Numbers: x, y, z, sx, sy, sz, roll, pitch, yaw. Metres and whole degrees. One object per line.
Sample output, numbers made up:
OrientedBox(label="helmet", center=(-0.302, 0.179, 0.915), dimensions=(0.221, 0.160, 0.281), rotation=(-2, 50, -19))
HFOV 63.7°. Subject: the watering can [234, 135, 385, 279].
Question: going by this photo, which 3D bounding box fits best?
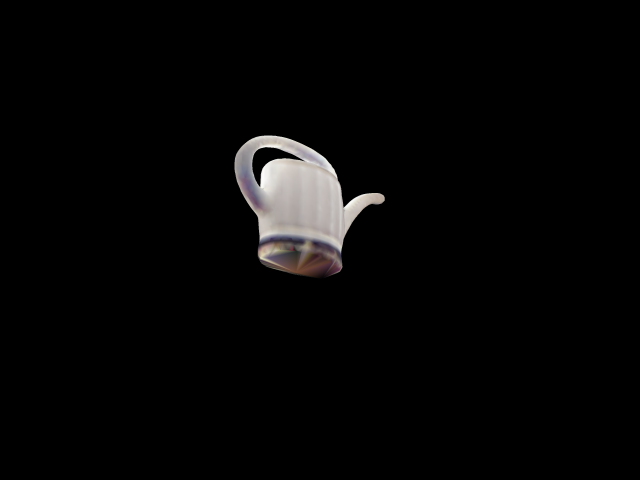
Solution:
OrientedBox(label="watering can", center=(0.003, -0.043, 0.850), dimensions=(0.345, 0.228, 0.103), rotation=(20, -30, -40))
